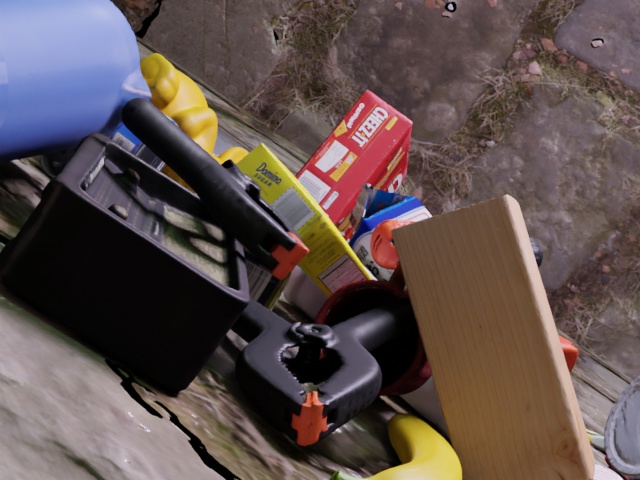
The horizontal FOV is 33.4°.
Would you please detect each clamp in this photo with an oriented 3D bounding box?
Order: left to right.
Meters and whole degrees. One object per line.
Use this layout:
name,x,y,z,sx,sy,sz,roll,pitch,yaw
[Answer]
clamp,-0.070,-0.037,0.730,0.120,0.039,0.172,29,10,-40
clamp,0.002,0.075,0.724,0.164,0.036,0.210,3,19,-9

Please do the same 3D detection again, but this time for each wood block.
wood block,0.130,0.080,0.791,0.090,0.091,0.206,9,64,-74

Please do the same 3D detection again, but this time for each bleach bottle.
bleach bottle,0.075,0.104,0.951,0.102,0.068,0.251,26,13,-49

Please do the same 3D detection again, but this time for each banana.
banana,0.062,0.146,0.695,0.070,0.037,0.197,36,7,12

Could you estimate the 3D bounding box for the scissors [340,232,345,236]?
scissors,-0.084,-0.026,1.026,0.201,0.016,0.096,13,-4,-20

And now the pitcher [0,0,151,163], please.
pitcher,-0.234,-0.117,0.737,0.242,0.149,0.145,-49,117,-74

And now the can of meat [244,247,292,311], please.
can of meat,-0.078,0.016,0.869,0.084,0.057,0.102,30,8,-17

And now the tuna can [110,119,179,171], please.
tuna can,-0.171,-0.084,1.004,0.034,0.086,0.086,37,8,10

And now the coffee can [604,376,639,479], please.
coffee can,0.332,0.186,0.920,0.140,0.103,0.103,32,7,-19

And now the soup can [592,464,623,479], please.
soup can,0.198,0.206,0.788,0.068,0.068,0.102,36,7,14

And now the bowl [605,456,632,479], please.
bowl,0.308,0.262,0.949,0.162,0.055,0.162,33,7,-5

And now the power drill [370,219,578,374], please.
power drill,0.153,0.052,0.956,0.184,0.057,0.188,4,36,-25

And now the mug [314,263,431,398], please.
mug,0.054,0.073,0.865,0.093,0.117,0.081,19,-4,23

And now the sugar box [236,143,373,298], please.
sugar box,-0.006,0.001,0.884,0.093,0.048,0.176,51,3,32

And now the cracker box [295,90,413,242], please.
cracker box,0.031,-0.058,1.215,0.072,0.164,0.213,37,-8,10
